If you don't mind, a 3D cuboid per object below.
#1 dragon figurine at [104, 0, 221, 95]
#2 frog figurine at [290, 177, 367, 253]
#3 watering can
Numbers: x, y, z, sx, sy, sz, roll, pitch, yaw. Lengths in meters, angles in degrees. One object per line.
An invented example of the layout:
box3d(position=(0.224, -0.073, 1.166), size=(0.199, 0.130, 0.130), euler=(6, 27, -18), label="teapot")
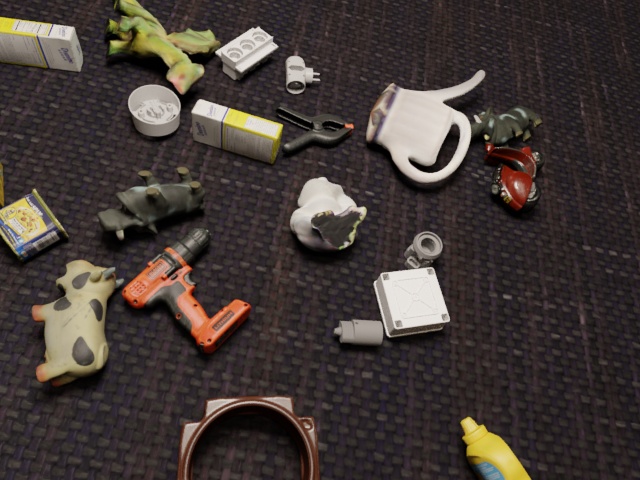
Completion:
box3d(position=(-0.349, -0.464, 1.162), size=(0.242, 0.119, 0.420), euler=(7, 45, -28), label="dragon figurine")
box3d(position=(0.003, -0.050, 0.995), size=(0.138, 0.120, 0.162), euler=(-26, 33, -14), label="frog figurine")
box3d(position=(0.235, -0.281, 1.147), size=(0.224, 0.102, 0.354), euler=(24, 65, 3), label="watering can")
